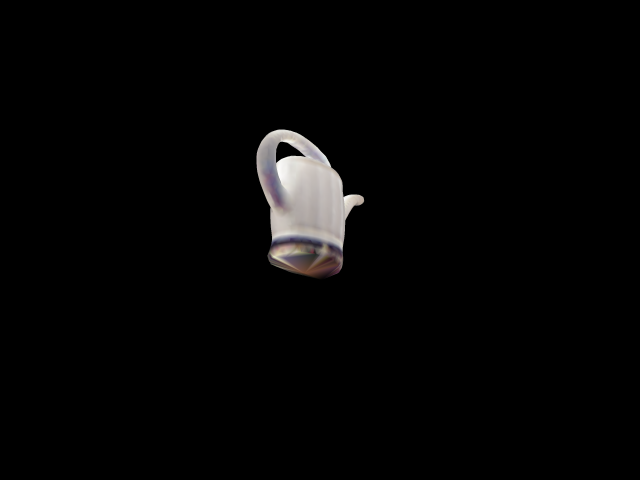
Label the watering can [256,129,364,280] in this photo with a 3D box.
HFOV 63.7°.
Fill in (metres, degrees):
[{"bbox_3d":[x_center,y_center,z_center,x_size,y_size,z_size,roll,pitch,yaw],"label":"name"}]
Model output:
[{"bbox_3d":[0.003,-0.043,0.850,0.103,0.228,0.344,-11,-21,27],"label":"watering can"}]
